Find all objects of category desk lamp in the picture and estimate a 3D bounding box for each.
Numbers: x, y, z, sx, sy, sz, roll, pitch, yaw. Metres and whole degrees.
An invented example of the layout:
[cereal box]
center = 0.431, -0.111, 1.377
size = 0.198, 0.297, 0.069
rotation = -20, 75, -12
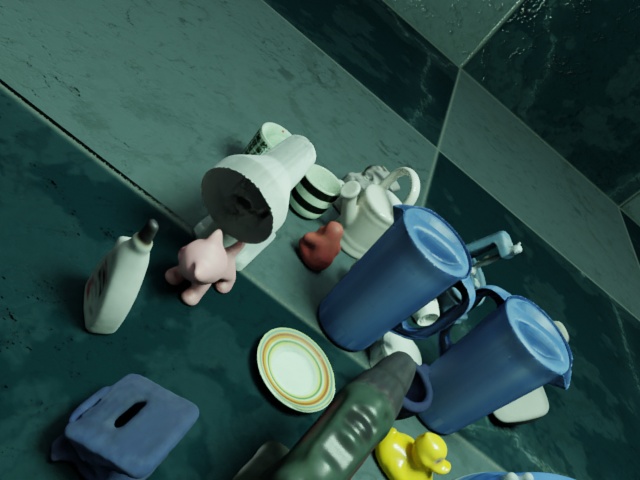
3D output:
[desk lamp]
center = -0.099, -0.056, 0.840
size = 0.118, 0.213, 0.203
rotation = 42, 33, -1

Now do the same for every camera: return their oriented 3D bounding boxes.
[camera]
center = 0.119, -0.082, 1.196
size = 0.144, 0.100, 0.136
rotation = -16, 65, -52

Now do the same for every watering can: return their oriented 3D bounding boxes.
[watering can]
center = 0.110, -0.058, 1.077
size = 0.173, 0.193, 0.100
rotation = -3, 54, -47

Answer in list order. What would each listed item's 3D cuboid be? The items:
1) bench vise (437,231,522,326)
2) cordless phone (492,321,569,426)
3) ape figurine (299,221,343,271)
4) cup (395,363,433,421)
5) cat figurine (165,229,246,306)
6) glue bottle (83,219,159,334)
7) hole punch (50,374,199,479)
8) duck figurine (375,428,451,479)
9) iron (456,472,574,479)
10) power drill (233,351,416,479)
[bench vise]
center = 0.277, 0.033, 1.126
size = 0.122, 0.219, 0.207
rotation = -8, 58, -50
[cordless phone]
center = 0.381, 0.240, 1.037
size = 0.094, 0.184, 0.147
rotation = 17, 41, -34
[ape figurine]
center = 0.009, 0.004, 0.996
size = 0.078, 0.092, 0.076
rotation = 28, 36, -22
[cup]
center = 0.111, 0.226, 0.854
size = 0.118, 0.094, 0.091
rotation = -17, 65, -53
[cat figurine]
center = -0.149, 0.029, 0.781
size = 0.067, 0.117, 0.128
rotation = 50, 34, 10
[glue bottle]
center = -0.223, 0.033, 0.650
size = 0.037, 0.173, 0.078
rotation = 11, 45, -39
[hole punch]
center = -0.195, 0.191, 0.579
size = 0.101, 0.091, 0.109
rotation = 44, 33, 1
[duck figurine]
center = 0.136, 0.300, 0.807
size = 0.104, 0.086, 0.078
rotation = 44, 33, 1
[iron]
center = 0.304, 0.380, 0.843
size = 0.259, 0.141, 0.118
rotation = 23, 38, -27
[power drill]
center = -0.001, 0.229, 0.633
size = 0.075, 0.208, 0.230
rotation = 46, 34, 5
